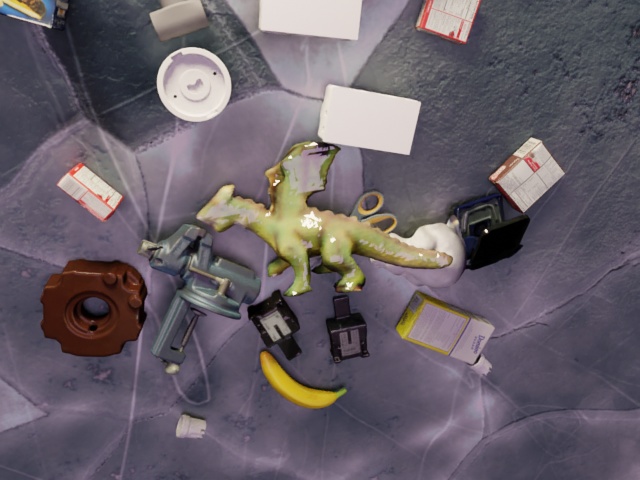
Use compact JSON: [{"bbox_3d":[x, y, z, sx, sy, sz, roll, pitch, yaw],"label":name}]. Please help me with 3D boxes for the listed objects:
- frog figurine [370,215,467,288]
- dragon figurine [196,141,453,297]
[{"bbox_3d":[0.176,0.031,0.925,0.160,0.125,0.134,-8,-33,-15],"label":"frog figurine"},{"bbox_3d":[0.003,-0.043,0.857,0.410,0.240,0.123,-8,12,4],"label":"dragon figurine"}]
